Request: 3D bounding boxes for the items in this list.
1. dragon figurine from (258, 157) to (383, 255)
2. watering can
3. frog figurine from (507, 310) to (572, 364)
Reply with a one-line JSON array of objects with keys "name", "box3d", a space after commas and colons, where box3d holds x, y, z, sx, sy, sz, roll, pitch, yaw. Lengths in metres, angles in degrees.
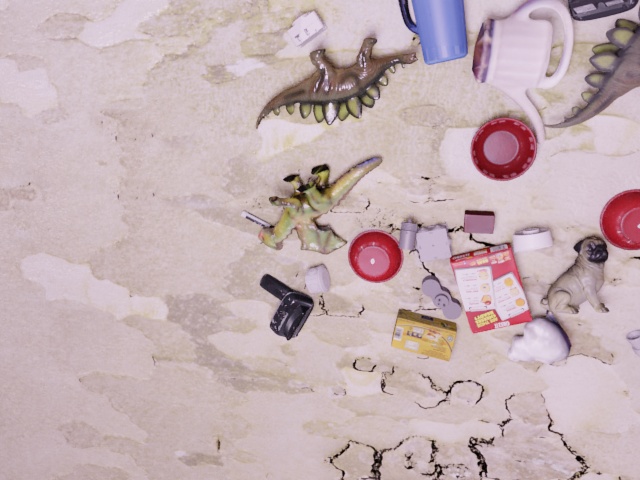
[{"name": "dragon figurine", "box3d": [0.004, -0.073, 1.459, 0.409, 0.238, 0.125, -15, 27, 10]}, {"name": "watering can", "box3d": [0.485, -0.410, 1.260, 0.224, 0.341, 0.106, 7, 23, 12]}, {"name": "frog figurine", "box3d": [0.581, 0.282, 1.385, 0.159, 0.135, 0.125, -31, 30, 7]}]
